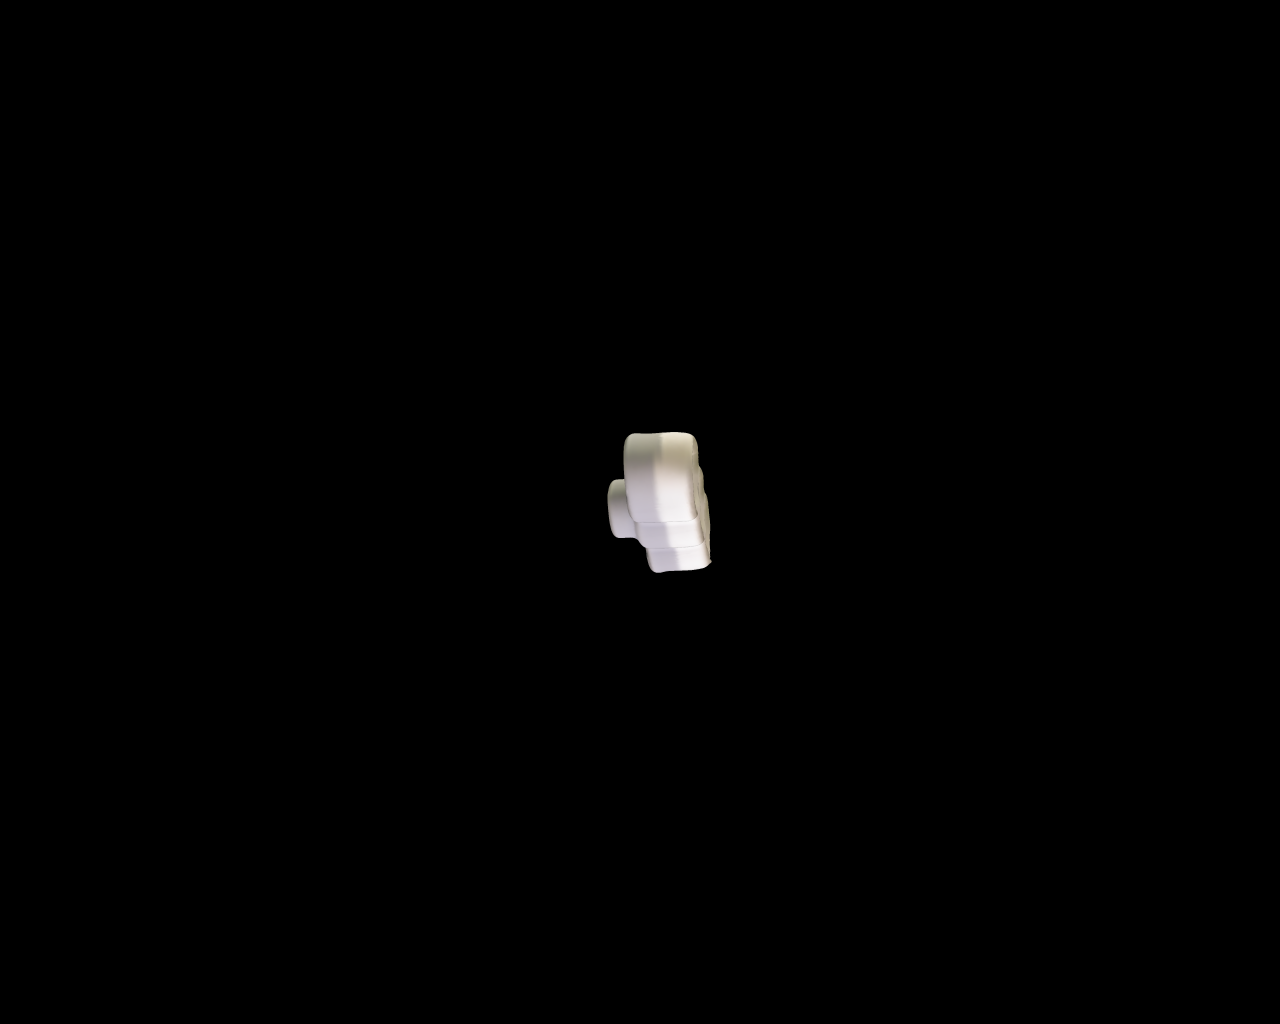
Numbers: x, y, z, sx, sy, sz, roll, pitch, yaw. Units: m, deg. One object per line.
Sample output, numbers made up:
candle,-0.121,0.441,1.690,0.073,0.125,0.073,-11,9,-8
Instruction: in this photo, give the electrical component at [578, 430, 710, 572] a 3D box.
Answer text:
electrical component,0.001,-0.003,0.650,0.074,0.052,0.138,-3,-22,7
